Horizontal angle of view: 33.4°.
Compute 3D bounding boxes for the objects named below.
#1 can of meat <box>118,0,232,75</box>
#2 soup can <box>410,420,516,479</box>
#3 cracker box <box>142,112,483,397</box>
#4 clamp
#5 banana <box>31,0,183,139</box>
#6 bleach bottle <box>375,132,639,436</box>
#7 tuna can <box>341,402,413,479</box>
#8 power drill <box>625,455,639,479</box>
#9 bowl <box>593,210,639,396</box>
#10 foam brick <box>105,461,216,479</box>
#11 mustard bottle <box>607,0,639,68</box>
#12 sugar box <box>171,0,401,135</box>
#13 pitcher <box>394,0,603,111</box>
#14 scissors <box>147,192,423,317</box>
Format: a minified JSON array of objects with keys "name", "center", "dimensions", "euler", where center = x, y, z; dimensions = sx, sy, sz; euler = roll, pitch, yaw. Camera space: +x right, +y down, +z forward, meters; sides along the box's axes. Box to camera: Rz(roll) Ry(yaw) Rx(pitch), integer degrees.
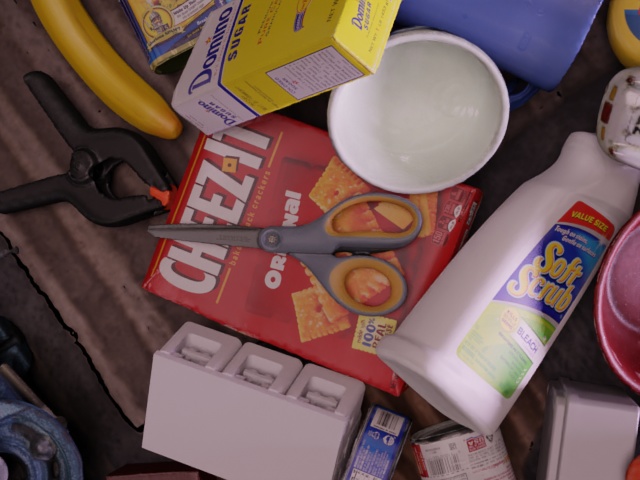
[{"name":"can of meat","center":[-0.104,-0.188,0.834],"dimensions":[0.102,0.057,0.084],"euler":[-26,87,9]},{"name":"soup can","center":[0.112,0.185,0.784],"dimensions":[0.068,0.068,0.102],"euler":[-17,86,10]},{"name":"cracker box","center":[-0.005,0.001,0.806],"dimensions":[0.214,0.072,0.164],"euler":[22,93,11]},{"name":"clamp","center":[-0.185,-0.068,0.852],"dimensions":[0.172,0.039,0.120],"euler":[11,97,17]},{"name":"banana","center":[-0.180,-0.154,0.845],"dimensions":[0.037,0.070,0.198],"euler":[-36,94,-24]},{"name":"bleach bottle","center":[0.150,0.008,0.753],"dimensions":[0.102,0.068,0.250],"euler":[43,76,-31]},{"name":"tuna can","center":[0.039,0.166,0.789],"dimensions":[0.034,0.086,0.086],"euler":[20,93,8]},{"name":"power drill","center":[0.283,0.205,0.730],"dimensions":[0.184,0.057,0.188],"euler":[-14,101,-33]},{"name":"bowl","center":[0.255,0.032,0.749],"dimensions":[0.162,0.055,0.162],"euler":[-3,104,-12]},{"name":"foam brick","center":[-0.122,0.203,0.835],"dimensions":[0.078,0.051,0.053],"euler":[-4,88,10]},{"name":"mustard bottle","center":[0.257,-0.172,0.767],"dimensions":[0.096,0.058,0.191],"euler":[4,91,6]},{"name":"sugar box","center":[-0.025,-0.135,0.718],"dimensions":[0.177,0.048,0.093],"euler":[-11,51,45]},{"name":"pitcher","center":[0.078,-0.198,0.753],"dimensions":[0.243,0.145,0.149],"euler":[21,87,3]},{"name":"scissors","center":[-0.023,0.017,0.764],"dimensions":[0.202,0.016,0.096],"euler":[-11,87,12]}]
